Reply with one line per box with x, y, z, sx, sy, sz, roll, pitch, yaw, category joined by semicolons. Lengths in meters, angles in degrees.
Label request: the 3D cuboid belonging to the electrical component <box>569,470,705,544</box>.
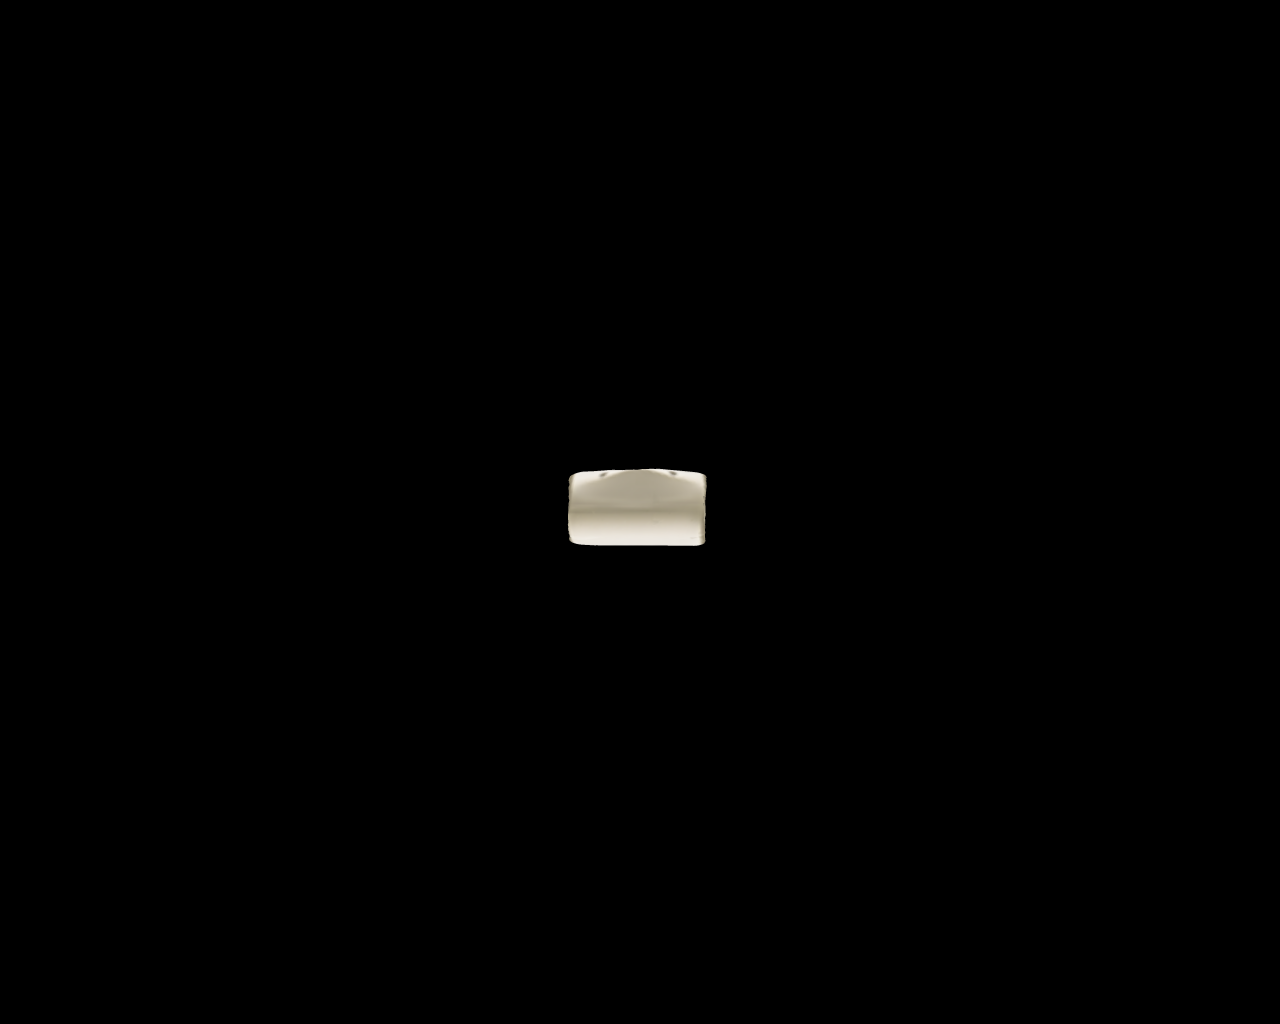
0.001;-0.003;0.650;0.077;0.043;0.079;0;0;4;electrical component
